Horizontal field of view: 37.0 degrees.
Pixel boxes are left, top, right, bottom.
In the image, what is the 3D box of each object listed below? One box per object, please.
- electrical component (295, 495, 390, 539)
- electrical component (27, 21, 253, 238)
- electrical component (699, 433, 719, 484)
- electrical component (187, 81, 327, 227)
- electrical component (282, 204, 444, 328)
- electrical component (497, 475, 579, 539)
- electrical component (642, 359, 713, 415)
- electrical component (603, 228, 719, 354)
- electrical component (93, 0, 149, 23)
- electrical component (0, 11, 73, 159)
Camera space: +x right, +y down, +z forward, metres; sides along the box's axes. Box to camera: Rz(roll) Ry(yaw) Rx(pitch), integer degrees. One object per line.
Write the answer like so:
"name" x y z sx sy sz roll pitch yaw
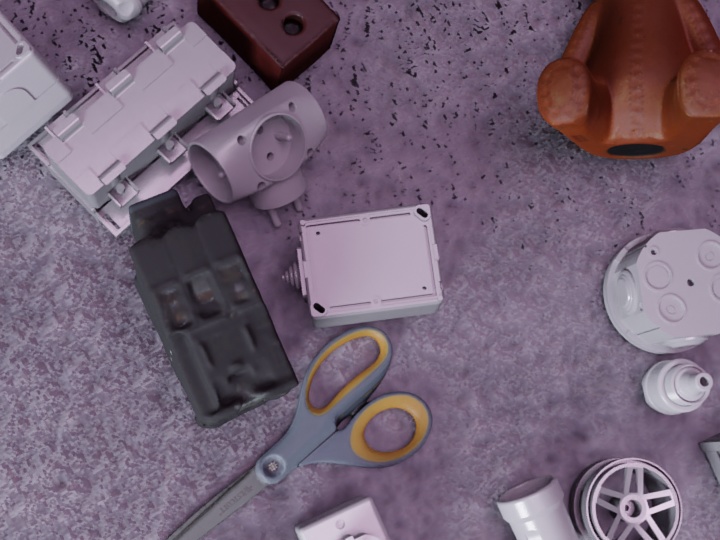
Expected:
"electrical component" -0.001 0.171 0.622 0.047 0.076 0.065 -23 84 -11
"electrical component" -0.132 -0.091 0.659 0.078 0.063 0.121 45 77 2
"electrical component" 0.307 0.106 0.670 0.150 0.089 0.061 -22 83 -11
"electrical component" -0.057 -0.064 0.669 0.077 0.044 0.079 -38 125 -26
"electrical component" 0.000 0.000 0.666 0.096 0.061 0.061 -7 80 -1
"electrical component" 0.111 0.155 0.661 0.040 0.040 0.046 -23 89 -11
"electrical component" 0.203 0.072 0.676 0.035 0.061 0.035 1 79 -8
"electrical component" 0.202 0.012 0.693 0.080 0.051 0.080 1 79 -8
"electrical component" -0.144 -0.191 0.691 0.035 0.035 0.061 34 75 -1
"electrical component" -0.227 -0.122 0.646 0.062 0.061 0.096 -42 64 -5
